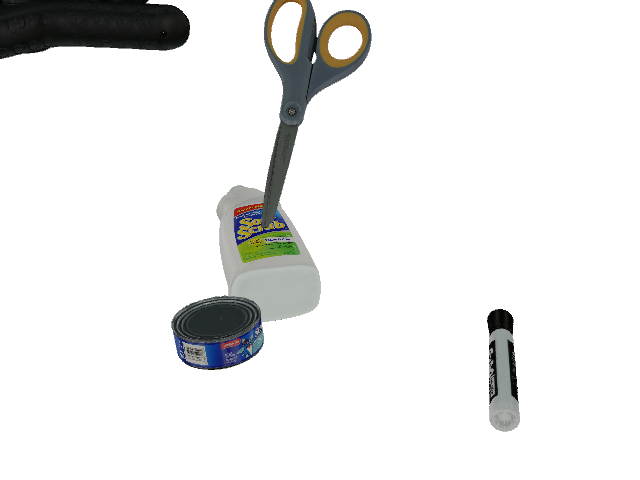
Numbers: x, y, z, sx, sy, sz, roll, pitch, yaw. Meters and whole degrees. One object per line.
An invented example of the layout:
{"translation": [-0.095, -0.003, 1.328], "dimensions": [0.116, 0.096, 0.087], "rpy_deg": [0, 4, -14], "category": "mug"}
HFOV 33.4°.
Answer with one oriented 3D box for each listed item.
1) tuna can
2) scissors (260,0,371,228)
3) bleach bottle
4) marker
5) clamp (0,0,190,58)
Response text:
{"translation": [-0.097, 0.088, 1.016], "dimensions": [0.086, 0.034, 0.086], "rpy_deg": [-6, 25, 3], "category": "tuna can"}
{"translation": [-0.003, -0.107, 0.845], "dimensions": [0.096, 0.202, 0.016], "rpy_deg": [-3, -17, -3], "category": "scissors"}
{"translation": [-0.077, 0.001, 1.225], "dimensions": [0.102, 0.068, 0.251], "rpy_deg": [-7, 29, -14], "category": "bleach bottle"}
{"translation": [0.123, 0.084, 0.721], "dimensions": [0.020, 0.020, 0.121], "rpy_deg": [0, 29, 8], "category": "marker"}
{"translation": [-0.165, -0.133, 0.626], "dimensions": [0.171, 0.039, 0.120], "rpy_deg": [-4, 22, -9], "category": "clamp"}
